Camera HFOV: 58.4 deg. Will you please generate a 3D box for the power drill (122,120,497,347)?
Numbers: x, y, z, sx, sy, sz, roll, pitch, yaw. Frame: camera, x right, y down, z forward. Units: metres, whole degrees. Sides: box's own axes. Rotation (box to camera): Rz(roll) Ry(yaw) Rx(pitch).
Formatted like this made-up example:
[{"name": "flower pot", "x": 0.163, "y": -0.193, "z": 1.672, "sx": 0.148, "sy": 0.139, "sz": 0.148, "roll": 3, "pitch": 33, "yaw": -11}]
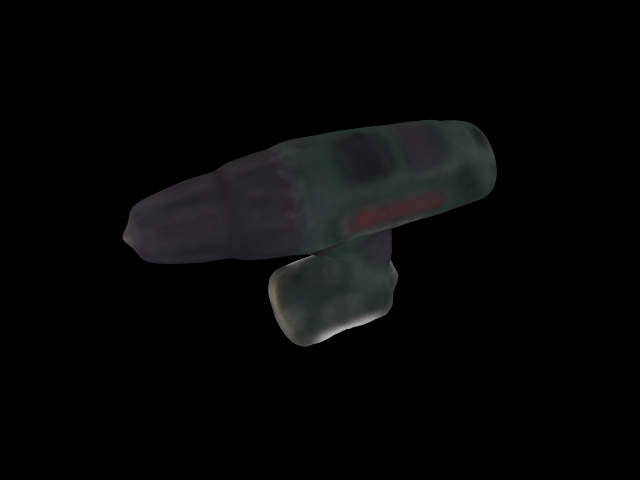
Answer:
[{"name": "power drill", "x": 0.004, "y": 0.001, "z": 0.400, "sx": 0.230, "sy": 0.208, "sz": 0.075, "roll": -22, "pitch": 65, "yaw": -10}]
